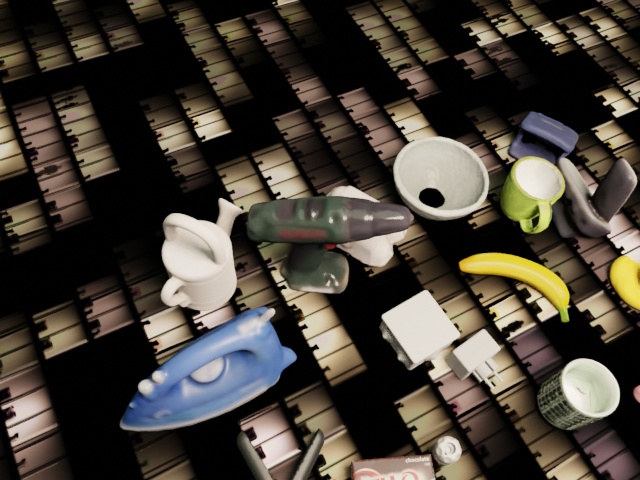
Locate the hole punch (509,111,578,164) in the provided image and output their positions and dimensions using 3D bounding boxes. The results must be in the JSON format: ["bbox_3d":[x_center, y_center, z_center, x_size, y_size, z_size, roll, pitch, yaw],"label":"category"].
[{"bbox_3d":[0.423,-0.196,1.073,0.108,0.091,0.101,31,62,12],"label":"hole punch"}]

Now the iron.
[{"bbox_3d":[-0.162,0.175,0.781,0.259,0.141,0.118,-27,66,-19],"label":"iron"}]

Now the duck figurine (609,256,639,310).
[{"bbox_3d":[0.537,0.061,0.940,0.078,0.086,0.104,-31,67,-20],"label":"duck figurine"}]

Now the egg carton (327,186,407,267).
[{"bbox_3d":[0.064,-0.022,0.955,0.150,0.069,0.107,30,62,12],"label":"egg carton"}]

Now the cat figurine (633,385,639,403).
[{"bbox_3d":[0.548,0.221,0.832,0.127,0.118,0.067,27,62,11],"label":"cat figurine"}]

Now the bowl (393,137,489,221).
[{"bbox_3d":[0.204,-0.095,1.006,0.167,0.075,0.167,2,60,-4],"label":"bowl"}]

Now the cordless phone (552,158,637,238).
[{"bbox_3d":[0.462,-0.098,0.966,0.094,0.185,0.147,-14,62,-12],"label":"cordless phone"}]

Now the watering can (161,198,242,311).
[{"bbox_3d":[-0.177,0.015,0.840,0.101,0.194,0.173,8,60,0],"label":"watering can"}]

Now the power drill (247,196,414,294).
[{"bbox_3d":[0.008,0.003,0.855,0.229,0.208,0.075,4,60,-3],"label":"power drill"}]
